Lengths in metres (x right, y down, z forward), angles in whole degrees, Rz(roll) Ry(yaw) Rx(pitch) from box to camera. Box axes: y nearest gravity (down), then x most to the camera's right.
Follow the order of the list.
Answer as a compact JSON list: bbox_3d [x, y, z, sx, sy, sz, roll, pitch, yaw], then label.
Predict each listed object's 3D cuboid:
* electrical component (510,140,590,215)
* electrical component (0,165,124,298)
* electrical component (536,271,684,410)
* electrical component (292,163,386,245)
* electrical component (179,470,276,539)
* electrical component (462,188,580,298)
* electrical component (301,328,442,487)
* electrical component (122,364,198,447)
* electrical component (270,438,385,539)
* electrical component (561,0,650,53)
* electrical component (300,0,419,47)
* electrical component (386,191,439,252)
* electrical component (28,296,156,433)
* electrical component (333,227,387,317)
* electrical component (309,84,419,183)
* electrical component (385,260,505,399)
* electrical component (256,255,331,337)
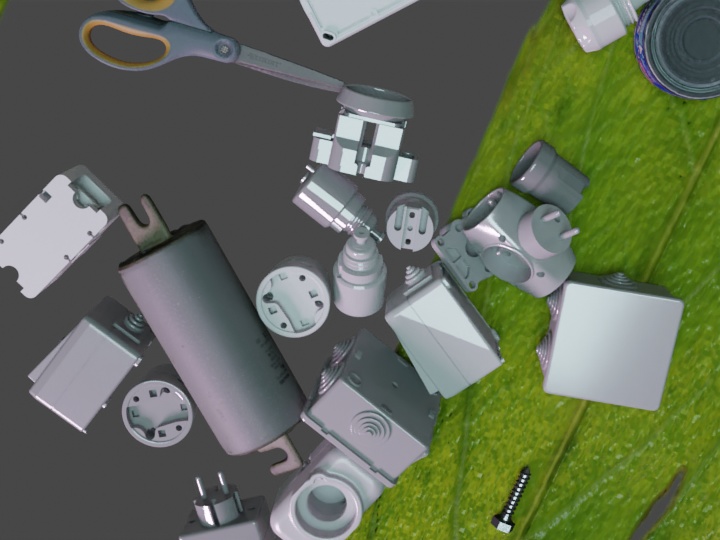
[{"bbox_3d":[0.140,-0.067,0.791,0.046,0.040,0.040,33,104,-11],"label":"electrical component"},{"bbox_3d":[-0.228,-0.031,0.813,0.089,0.055,0.050,-43,98,12],"label":"electrical component"},{"bbox_3d":[0.188,0.051,0.814,0.100,0.048,0.099,9,105,1],"label":"electrical component"},{"bbox_3d":[-0.014,-0.047,0.804,0.078,0.040,0.040,39,103,-7],"label":"electrical component"},{"bbox_3d":[-0.112,0.199,0.870,0.066,0.047,0.076,-13,103,7],"label":"electrical component"},{"bbox_3d":[0.127,-0.024,0.783,0.077,0.079,0.044,42,59,-13],"label":"electrical component"},{"bbox_3d":[0.012,0.101,0.812,0.100,0.099,0.048,39,116,-7],"label":"electrical component"},{"bbox_3d":[-0.154,0.105,0.848,0.055,0.047,0.055,1,105,3],"label":"electrical component"},{"bbox_3d":[-0.025,0.177,0.853,0.054,0.059,0.095,40,103,-7],"label":"electrical component"},{"bbox_3d":[0.177,-0.184,0.754,0.062,0.043,0.043,-28,101,15],"label":"electrical component"},{"bbox_3d":[0.005,-0.205,0.751,0.096,0.061,0.061,-26,102,9],"label":"electrical component"},{"bbox_3d":[0.038,-0.035,0.801,0.040,0.046,0.040,1,105,5],"label":"electrical component"},{"bbox_3d":[-0.204,0.065,0.833,0.061,0.061,0.096,38,104,-6],"label":"electrical component"},{"bbox_3d":[0.000,0.000,0.803,0.040,0.040,0.078,5,136,2],"label":"electrical component"},{"bbox_3d":[0.007,-0.101,0.781,0.078,0.058,0.057,13,108,0],"label":"electrical component"},{"bbox_3d":[0.056,0.041,0.812,0.061,0.061,0.096,-35,100,11],"label":"electrical component"},{"bbox_3d":[-0.049,0.018,0.819,0.055,0.047,0.055,1,105,3],"label":"electrical component"}]
